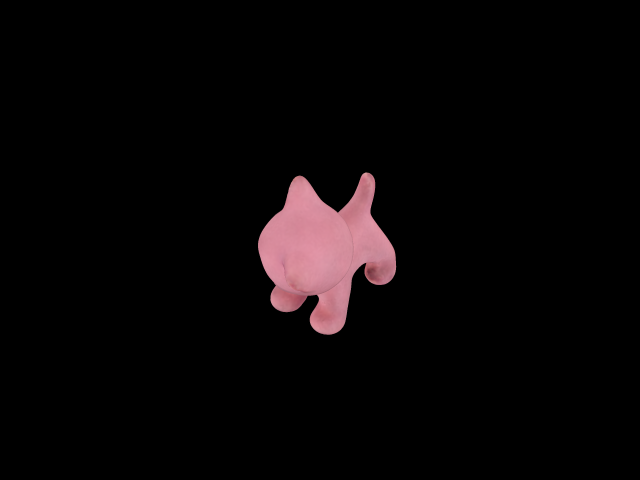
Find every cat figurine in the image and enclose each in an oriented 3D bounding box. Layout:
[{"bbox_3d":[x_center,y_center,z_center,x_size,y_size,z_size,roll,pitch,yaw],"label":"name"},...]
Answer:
[{"bbox_3d":[0.004,0.001,0.400,0.067,0.118,0.128,26,50,26],"label":"cat figurine"}]
